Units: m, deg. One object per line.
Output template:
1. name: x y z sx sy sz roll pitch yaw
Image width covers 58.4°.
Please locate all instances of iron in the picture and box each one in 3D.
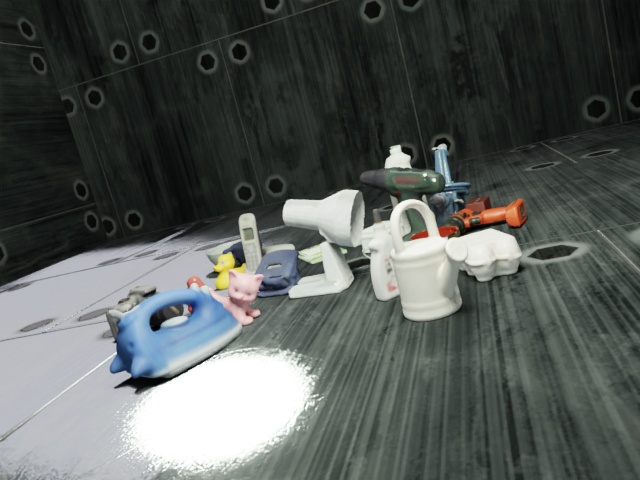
1. iron: -0.258 0.151 1.042 0.118 0.141 0.259 -5 14 43

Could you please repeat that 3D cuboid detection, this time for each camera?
1. camera: -0.390 0.158 1.303 0.136 0.101 0.143 -7 13 36

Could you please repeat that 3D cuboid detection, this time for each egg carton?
1. egg carton: 0.317 0.027 1.100 0.107 0.069 0.150 -16 10 -5

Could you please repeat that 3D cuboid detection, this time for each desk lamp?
1. desk lamp: 0.011 0.004 1.246 0.202 0.214 0.118 -11 11 21

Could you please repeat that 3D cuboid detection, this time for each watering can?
1. watering can: 0.174 0.027 0.950 0.172 0.194 0.101 -7 13 38

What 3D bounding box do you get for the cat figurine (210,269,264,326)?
1. cat figurine: -0.175 0.115 1.186 0.127 0.118 0.067 -11 11 21

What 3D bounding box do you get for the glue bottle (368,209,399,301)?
1. glue bottle: 0.124 0.024 1.095 0.078 0.173 0.037 -22 13 -34

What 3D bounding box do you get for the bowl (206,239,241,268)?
1. bowl: -0.266 0.051 1.782 0.167 0.075 0.167 -14 10 3

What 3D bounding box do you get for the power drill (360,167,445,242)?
1. power drill: 0.221 -0.092 1.487 0.228 0.208 0.076 -8 13 34

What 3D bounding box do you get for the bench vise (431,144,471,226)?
1. bench vise: 0.361 -0.156 1.603 0.121 0.220 0.207 -13 11 11

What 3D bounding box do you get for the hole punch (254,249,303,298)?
1. hole punch: -0.099 0.077 1.356 0.108 0.091 0.101 -10 11 26

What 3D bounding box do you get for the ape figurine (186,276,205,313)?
1. ape figurine: -0.285 0.128 1.344 0.076 0.092 0.078 -7 13 36

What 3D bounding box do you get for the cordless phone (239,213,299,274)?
1. cordless phone: -0.138 0.017 1.468 0.147 0.185 0.094 -10 11 23

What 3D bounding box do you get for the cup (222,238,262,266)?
1. cup: -0.213 0.053 1.636 0.118 0.095 0.091 -19 11 -20

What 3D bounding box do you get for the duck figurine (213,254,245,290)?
1. duck figurine: -0.245 0.080 1.564 0.105 0.086 0.077 -21 12 -29
